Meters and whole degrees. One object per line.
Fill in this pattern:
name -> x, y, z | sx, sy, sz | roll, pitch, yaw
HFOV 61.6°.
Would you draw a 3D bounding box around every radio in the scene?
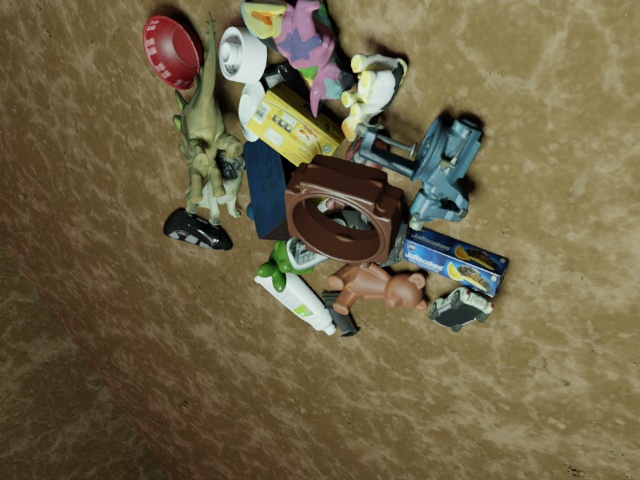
radio -> -0.089, -0.124, 1.138 | 0.131, 0.073, 0.229 | -30, 66, 46

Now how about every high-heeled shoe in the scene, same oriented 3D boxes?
high-heeled shoe -> -0.355, -0.019, 1.553 | 0.145, 0.086, 0.249 | 30, 168, -33

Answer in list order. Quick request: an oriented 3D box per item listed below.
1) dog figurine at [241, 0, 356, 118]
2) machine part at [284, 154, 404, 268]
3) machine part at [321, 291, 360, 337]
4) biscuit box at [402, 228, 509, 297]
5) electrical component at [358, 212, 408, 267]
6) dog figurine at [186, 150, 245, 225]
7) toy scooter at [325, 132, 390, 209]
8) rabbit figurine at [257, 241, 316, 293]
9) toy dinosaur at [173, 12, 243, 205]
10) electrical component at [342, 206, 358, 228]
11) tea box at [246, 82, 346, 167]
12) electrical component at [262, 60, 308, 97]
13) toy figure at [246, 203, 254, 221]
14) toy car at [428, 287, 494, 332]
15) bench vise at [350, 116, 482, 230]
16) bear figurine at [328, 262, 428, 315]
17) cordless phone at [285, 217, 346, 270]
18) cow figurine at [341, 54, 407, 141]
dog figurine -> -0.034, -0.336, 0.970 | 0.192, 0.108, 0.218 | 2, 131, 13
machine part -> 0.041, -0.045, 0.967 | 0.202, 0.087, 0.200 | 16, 145, 13
machine part -> 0.058, 0.192, 1.397 | 0.084, 0.039, 0.138 | -8, 116, 37
biscuit box -> 0.268, 0.039, 1.080 | 0.203, 0.063, 0.059 | 22, 133, 23
electrical component -> 0.126, -0.029, 1.103 | 0.134, 0.058, 0.115 | 93, 154, -43
dog figurine -> -0.261, -0.158, 1.333 | 0.172, 0.121, 0.190 | 24, 121, 17
toy scooter -> 0.064, -0.126, 1.053 | 0.075, 0.135, 0.183 | 38, 138, 10
rabbit figurine -> -0.075, 0.053, 1.322 | 0.121, 0.159, 0.170 | 42, 155, -12
toy dinosaur -> -0.252, -0.238, 1.146 | 0.199, 0.105, 0.471 | 62, 145, 24
electrical component -> 0.079, -0.052, 1.188 | 0.063, 0.021, 0.093 | 8, 128, 35
tea box -> -0.044, -0.213, 1.045 | 0.169, 0.068, 0.098 | 38, 125, -6
electrical component -> -0.066, -0.297, 1.081 | 0.075, 0.048, 0.119 | -6, 119, 43
toy figure -> -0.111, -0.065, 1.302 | 0.155, 0.058, 0.064 | 11, 107, 36
toy car -> 0.289, 0.143, 1.117 | 0.073, 0.056, 0.201 | 28, 157, -2
bench vise -> 0.166, -0.134, 0.961 | 0.241, 0.129, 0.223 | 23, 130, -2
bear figurine -> 0.135, 0.117, 1.206 | 0.196, 0.132, 0.120 | 21, 138, 33
cordless phone -> -0.002, -0.003, 1.157 | 0.184, 0.147, 0.088 | 120, 126, -79
cow figurine -> 0.094, -0.253, 0.968 | 0.167, 0.098, 0.068 | 108, 142, -52
